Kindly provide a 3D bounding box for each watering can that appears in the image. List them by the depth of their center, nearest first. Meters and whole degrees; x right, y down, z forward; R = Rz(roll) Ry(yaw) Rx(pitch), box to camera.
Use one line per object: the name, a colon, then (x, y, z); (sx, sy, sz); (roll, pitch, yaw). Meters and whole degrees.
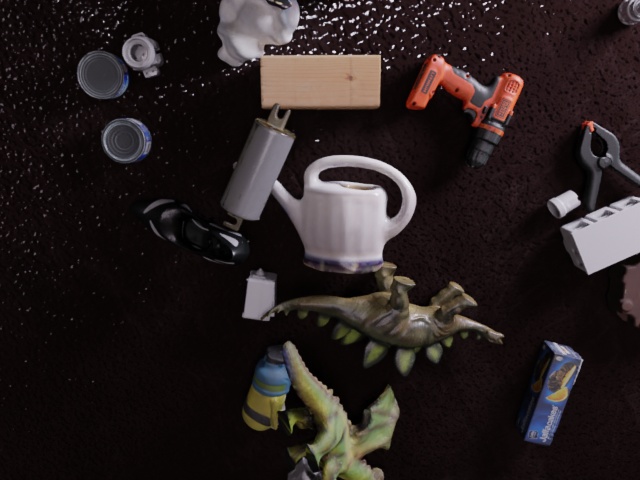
watering can: (0.003, -0.049, 0.970); (0.348, 0.105, 0.222); (4, 101, 13)

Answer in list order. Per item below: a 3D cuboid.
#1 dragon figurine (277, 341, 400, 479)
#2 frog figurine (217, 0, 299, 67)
dragon figurine: (0.052, 0.361, 1.029); (0.244, 0.123, 0.406); (-14, 106, -32)
frog figurine: (-0.114, -0.382, 0.916); (0.137, 0.126, 0.156); (17, 138, -12)
